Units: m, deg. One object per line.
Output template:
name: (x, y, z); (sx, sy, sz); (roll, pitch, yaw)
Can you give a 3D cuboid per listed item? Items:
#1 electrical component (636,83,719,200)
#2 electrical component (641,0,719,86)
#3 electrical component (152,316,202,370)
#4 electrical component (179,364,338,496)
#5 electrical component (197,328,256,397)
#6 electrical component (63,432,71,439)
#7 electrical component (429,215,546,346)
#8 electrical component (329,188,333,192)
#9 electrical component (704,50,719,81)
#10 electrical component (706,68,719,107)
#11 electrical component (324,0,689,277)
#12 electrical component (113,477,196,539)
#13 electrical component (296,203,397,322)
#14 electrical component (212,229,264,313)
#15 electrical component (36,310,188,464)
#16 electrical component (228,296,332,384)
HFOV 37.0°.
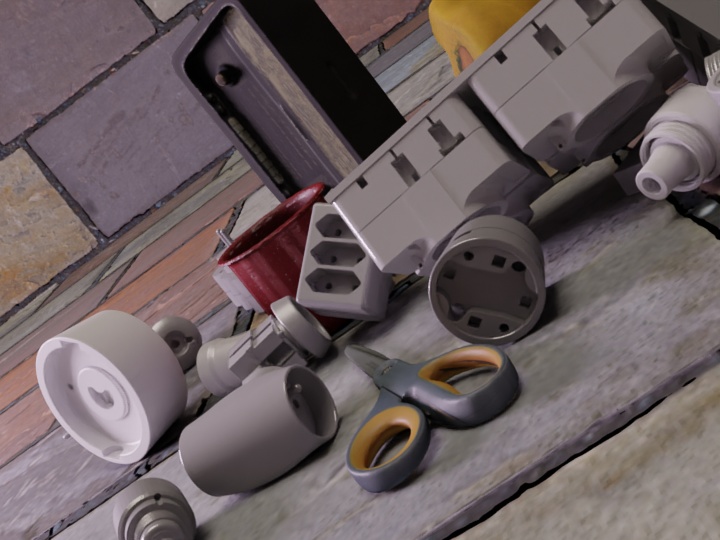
electrical component: (0.157, -0.059, 0.521); (0.062, 0.043, 0.043); (-45, 15, -27)
electrical component: (0.200, -0.185, 0.637); (0.105, 0.060, 0.186); (-37, 45, 0)
electrical component: (-0.167, 0.067, 0.945); (0.048, 0.048, 0.062); (-42, 8, -20)
electrical component: (-0.051, 0.079, 0.591); (0.077, 0.043, 0.079); (-31, 15, 25)
electrical component: (-0.084, 0.063, 0.747); (0.046, 0.040, 0.040); (-22, 19, 30)
electrical component: (-0.216, 0.115, 0.905); (0.079, 0.043, 0.077); (-36, 13, 4)
electrical component: (0.064, 0.003, 0.529); (0.055, 0.055, 0.047); (-32, 10, 21)
electrical component: (-0.027, -0.028, 0.884); (0.055, 0.048, 0.066); (-53, -6, -39)
electrical component: (0.206, -0.100, 0.530); (0.081, 0.043, 0.043); (-28, 16, 37)
electrical component: (0.193, -0.078, 0.482); (0.055, 0.047, 0.055); (-36, 13, 9)
electrical component: (0.086, -0.072, 0.590); (0.186, 0.060, 0.105); (-41, -17, 17)
electrical component: (-0.104, 0.133, 0.552); (0.040, 0.040, 0.078); (-40, 13, -12)
electrical component: (0.000, 0.000, 0.693); (0.047, 0.077, 0.065); (5, 77, 23)
electrical component: (-0.104, -0.008, 0.965); (0.052, 0.073, 0.138); (-40, 13, -13)
electrical component: (-0.176, 0.080, 0.789); (0.108, 0.108, 0.060); (-25, 12, 43)
electrical component: (-0.052, 0.050, 0.693); (0.055, 0.048, 0.066); (-44, 12, 4)
